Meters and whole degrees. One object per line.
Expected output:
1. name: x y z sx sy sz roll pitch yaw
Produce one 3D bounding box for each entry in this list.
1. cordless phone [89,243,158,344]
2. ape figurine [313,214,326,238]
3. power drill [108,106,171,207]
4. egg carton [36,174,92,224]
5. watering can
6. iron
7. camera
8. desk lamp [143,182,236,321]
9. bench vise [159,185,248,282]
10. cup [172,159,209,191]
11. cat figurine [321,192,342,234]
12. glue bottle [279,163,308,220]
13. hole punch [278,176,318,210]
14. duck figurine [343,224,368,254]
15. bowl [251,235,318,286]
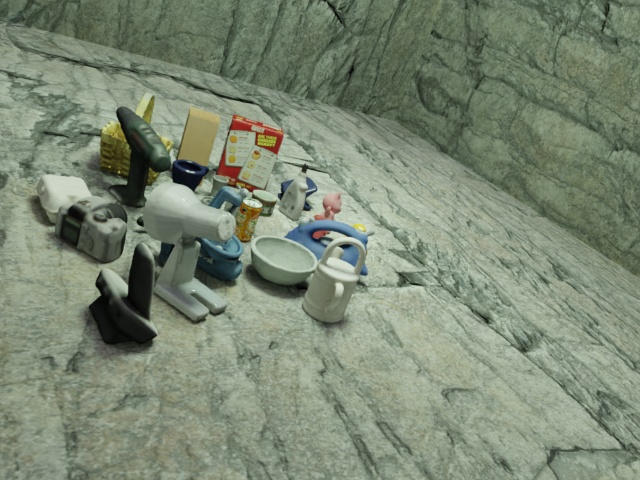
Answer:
1. cordless phone: -0.323 0.072 0.982 0.094 0.185 0.147 -2 32 -44
2. ape figurine: -0.013 -0.030 1.611 0.078 0.092 0.076 16 23 -13
3. power drill: -0.466 -0.202 1.443 0.228 0.208 0.076 35 26 31
4. egg carton: -0.572 -0.093 1.284 0.107 0.069 0.149 2 29 -39
5. watering can: 0.034 0.075 1.281 0.101 0.194 0.172 7 26 -31
6. iron: 0.014 0.005 1.490 0.259 0.141 0.118 16 23 -13
7. camera: -0.461 -0.038 1.218 0.143 0.101 0.137 27 23 13
8. desk lamp: -0.257 0.014 1.135 0.202 0.213 0.118 31 24 21
9. bench vise: -0.246 -0.025 1.224 0.208 0.220 0.121 11 24 -23
10. cup: -0.366 -0.167 1.603 0.091 0.095 0.118 34 25 27
11. cat figurine: 0.031 -0.096 1.766 0.067 0.118 0.128 23 22 4
12. glue bottle: -0.068 -0.151 1.729 0.037 0.173 0.078 -5 34 -47
13. hole punch: -0.072 -0.157 1.848 0.101 0.091 0.108 7 27 -32
14. duck figurine: 0.107 -0.004 1.667 0.078 0.086 0.104 3 29 -37
15. bowl: -0.094 0.060 1.359 0.167 0.075 0.167 18 23 -8
